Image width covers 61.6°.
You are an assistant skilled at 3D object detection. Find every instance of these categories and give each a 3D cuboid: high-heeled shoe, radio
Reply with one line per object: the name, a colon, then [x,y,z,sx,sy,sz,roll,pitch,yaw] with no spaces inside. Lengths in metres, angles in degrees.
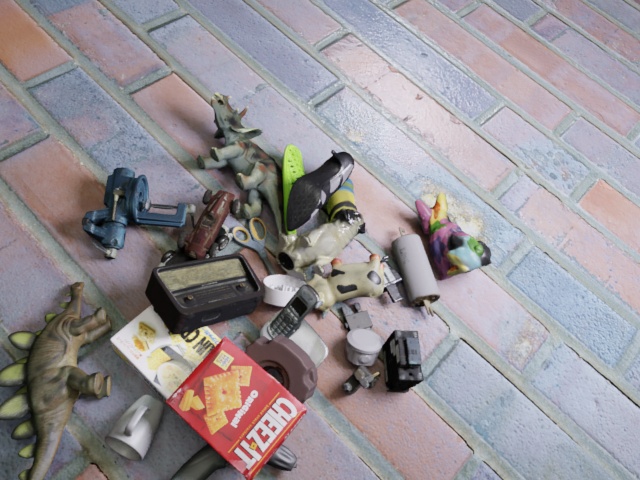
high-heeled shoe: [0.001,-0.116,1.317,0.086,0.145,0.248,32,87,21]
radio: [-0.240,0.110,1.152,0.229,0.073,0.131,-11,53,-43]

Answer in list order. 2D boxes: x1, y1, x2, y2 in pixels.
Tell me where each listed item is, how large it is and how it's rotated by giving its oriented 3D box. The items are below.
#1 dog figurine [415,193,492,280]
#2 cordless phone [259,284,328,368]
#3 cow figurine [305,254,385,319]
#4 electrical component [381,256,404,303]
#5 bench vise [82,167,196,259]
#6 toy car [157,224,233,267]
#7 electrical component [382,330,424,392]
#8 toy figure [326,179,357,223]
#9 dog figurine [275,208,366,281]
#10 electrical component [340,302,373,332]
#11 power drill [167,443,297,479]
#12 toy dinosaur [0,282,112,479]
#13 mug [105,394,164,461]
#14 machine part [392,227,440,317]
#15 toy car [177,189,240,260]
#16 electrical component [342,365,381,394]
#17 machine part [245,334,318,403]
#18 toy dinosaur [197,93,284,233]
dog figurine: [0.322,-0.017,1.343,0.108,0.191,0.219,-19,81,-15]
cordless phone: [-0.031,0.189,1.133,0.147,0.184,0.089,46,33,16]
cow figurine: [0.053,0.108,1.244,0.195,0.085,0.127,-8,54,13]
electrical component: [0.159,0.103,1.307,0.075,0.047,0.119,-22,67,-23]
bench vise: [-0.414,-0.059,1.243,0.241,0.128,0.223,5,62,-5]
toy car: [-0.291,0.028,1.253,0.074,0.056,0.202,38,58,13]
electrical component: [0.182,0.261,1.170,0.058,0.134,0.115,2,62,-10]
toy figure: [0.052,-0.103,1.381,0.082,0.089,0.180,1,63,-4]
dog figurine: [0.000,-0.001,1.275,0.173,0.121,0.190,3,30,41]
electrical component: [0.087,0.193,1.255,0.063,0.021,0.094,-14,65,-19]
power drill: [-0.186,0.432,1.027,0.232,0.086,0.207,35,63,11]
toy dinosaur: [-0.513,0.276,1.039,0.199,0.105,0.472,-6,52,-7]
mug: [-0.348,0.348,1.030,0.081,0.109,0.107,21,44,6]
machine part: [0.235,0.074,1.323,0.079,0.079,0.243,-6,63,-15]
toy car: [-0.253,-0.042,1.242,0.089,0.053,0.202,19,57,4]
electrical component: [0.090,0.302,1.153,0.045,0.102,0.078,42,83,21]
machine part: [-0.096,0.283,1.095,0.180,0.056,0.179,-1,87,15]
toy dinosaur: [-0.168,-0.182,1.370,0.192,0.131,0.405,-33,80,-35]
